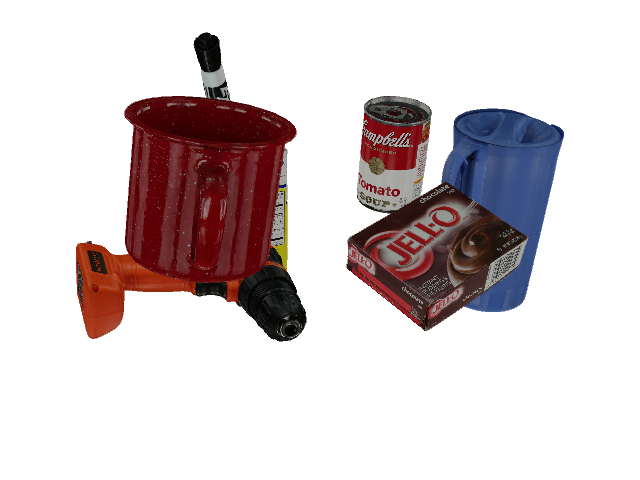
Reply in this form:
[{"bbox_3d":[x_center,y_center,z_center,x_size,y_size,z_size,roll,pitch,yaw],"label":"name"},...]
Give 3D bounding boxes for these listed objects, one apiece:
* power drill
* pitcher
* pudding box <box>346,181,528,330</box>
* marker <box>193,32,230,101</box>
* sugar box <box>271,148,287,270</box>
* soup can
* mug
[{"bbox_3d":[-0.119,0.044,0.954,0.187,0.057,0.185,-3,23,-19],"label":"power drill"},{"bbox_3d":[0.213,-0.033,1.339,0.149,0.243,0.145,3,26,-1],"label":"pitcher"},{"bbox_3d":[0.090,0.010,0.829,0.113,0.039,0.090,-29,52,-32],"label":"pudding box"},{"bbox_3d":[-0.078,-0.109,0.812,0.020,0.020,0.121,0,-39,6],"label":"marker"},{"bbox_3d":[-0.075,-0.032,1.217,0.048,0.176,0.093,-14,28,-24],"label":"sugar box"},{"bbox_3d":[0.073,-0.087,1.085,0.068,0.102,0.068,3,31,-2],"label":"soup can"},{"bbox_3d":[-0.062,-0.024,0.579,0.093,0.081,0.117,4,21,-13],"label":"mug"}]
